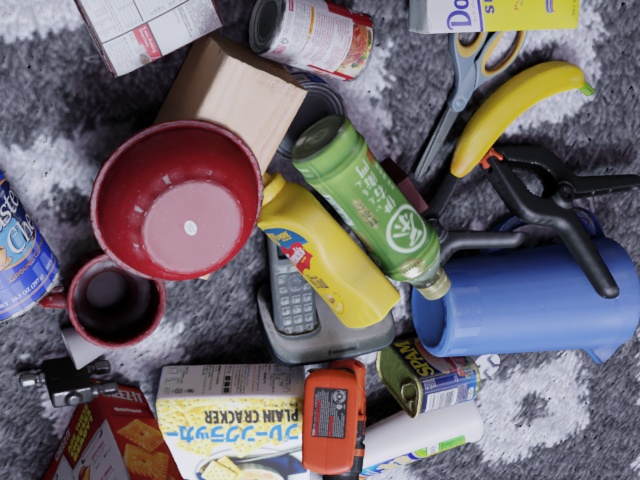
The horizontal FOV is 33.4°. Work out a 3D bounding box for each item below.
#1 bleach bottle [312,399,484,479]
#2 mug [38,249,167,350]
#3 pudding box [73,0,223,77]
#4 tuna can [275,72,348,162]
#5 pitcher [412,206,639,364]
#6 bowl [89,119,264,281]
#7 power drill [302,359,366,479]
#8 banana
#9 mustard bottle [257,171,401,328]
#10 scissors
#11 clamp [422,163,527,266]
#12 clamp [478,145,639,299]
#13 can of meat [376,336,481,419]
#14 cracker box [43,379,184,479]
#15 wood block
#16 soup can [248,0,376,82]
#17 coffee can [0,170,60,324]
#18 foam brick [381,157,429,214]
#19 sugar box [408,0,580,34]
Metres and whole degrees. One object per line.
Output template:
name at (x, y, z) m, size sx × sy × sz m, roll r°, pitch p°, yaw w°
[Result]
bleach bottle at (0.071, 0.253, 1.294) m, size 0.250 × 0.068 × 0.102 m, roll -22°, pitch 158°, yaw -3°
mug at (-0.214, 0.053, 1.027) m, size 0.117 × 0.082 × 0.093 m, roll -5°, pitch 98°, yaw -20°
pudding box at (-0.153, -0.208, 0.943) m, size 0.113 × 0.039 × 0.090 m, roll -29°, pitch 126°, yaw -9°
tuna can at (-0.018, -0.122, 1.058) m, size 0.086 × 0.034 × 0.086 m, roll -11°, pitch 122°, yaw -19°
pitcher at (0.233, 0.059, 1.233) m, size 0.242 × 0.149 × 0.145 m, roll -4°, pitch 135°, yaw -19°
bowl at (-0.119, -0.022, 0.943) m, size 0.162 × 0.055 × 0.162 m, roll -10°, pitch 121°, yaw -18°
power drill at (0.018, 0.214, 1.155) m, size 0.057 × 0.187 × 0.184 m, roll 1°, pitch 79°, yaw 5°
banana at (0.214, -0.141, 1.141) m, size 0.197 × 0.037 × 0.069 m, roll -31°, pitch 112°, yaw -13°
mustard bottle at (-0.007, 0.002, 1.055) m, size 0.058 × 0.096 × 0.191 m, roll -45°, pitch 104°, yaw -17°
scissors at (0.137, -0.162, 1.117) m, size 0.096 × 0.016 × 0.202 m, roll 35°, pitch 99°, yaw -34°
clamp at (0.134, -0.005, 1.161) m, size 0.171 × 0.120 × 0.039 m, roll -40°, pitch 164°, yaw 6°
clamp at (0.267, -0.036, 1.186) m, size 0.209 × 0.164 × 0.036 m, roll 22°, pitch 152°, yaw -15°
can of meat at (0.126, 0.154, 1.244) m, size 0.083 × 0.102 × 0.057 m, roll -10°, pitch 123°, yaw -22°
cracker box at (-0.211, 0.272, 1.087) m, size 0.072 × 0.214 × 0.164 m, roll 17°, pitch 110°, yaw -33°
wood block at (-0.109, -0.081, 1.004) m, size 0.090 × 0.091 × 0.206 m, roll 20°, pitch 109°, yaw -31°
soup can at (-0.008, -0.193, 1.000) m, size 0.102 × 0.069 × 0.068 m, roll 12°, pitch 112°, yaw -29°
coffee can at (-0.309, -0.007, 0.947) m, size 0.102 × 0.103 × 0.140 m, roll -29°, pitch 126°, yaw -7°
foam brick at (0.065, -0.038, 1.133) m, size 0.078 × 0.053 × 0.051 m, roll -37°, pitch 126°, yaw -1°
sugar box at (0.174, -0.253, 1.054) m, size 0.176 × 0.048 × 0.093 m, roll -8°, pitch 107°, yaw -24°
